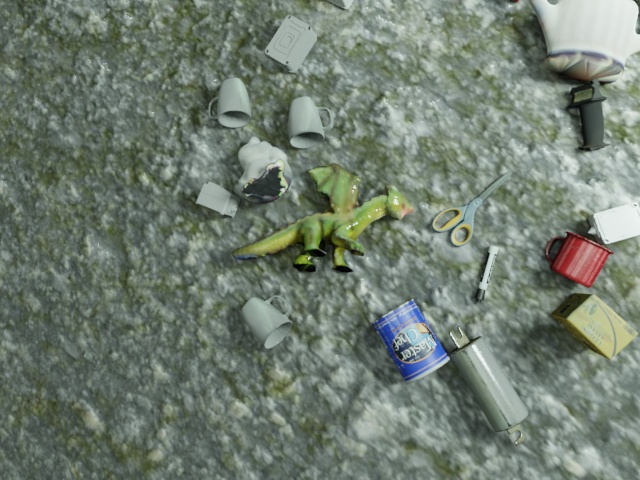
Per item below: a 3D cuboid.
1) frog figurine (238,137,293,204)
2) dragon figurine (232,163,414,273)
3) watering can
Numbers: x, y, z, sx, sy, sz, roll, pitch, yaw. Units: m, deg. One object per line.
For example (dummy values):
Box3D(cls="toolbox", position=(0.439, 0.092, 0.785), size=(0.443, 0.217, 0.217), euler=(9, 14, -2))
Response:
Box3D(cls="frog figurine", position=(-0.140, -0.166, 1.225), size=(0.136, 0.121, 0.162), euler=(-51, 37, 14))
Box3D(cls="dragon figurine", position=(0.004, -0.059, 1.171), size=(0.410, 0.120, 0.247), euler=(3, 67, 15))
Box3D(cls="watering can", position=(0.510, -0.442, 1.045), size=(0.348, 0.103, 0.225), euler=(14, 87, 5))
